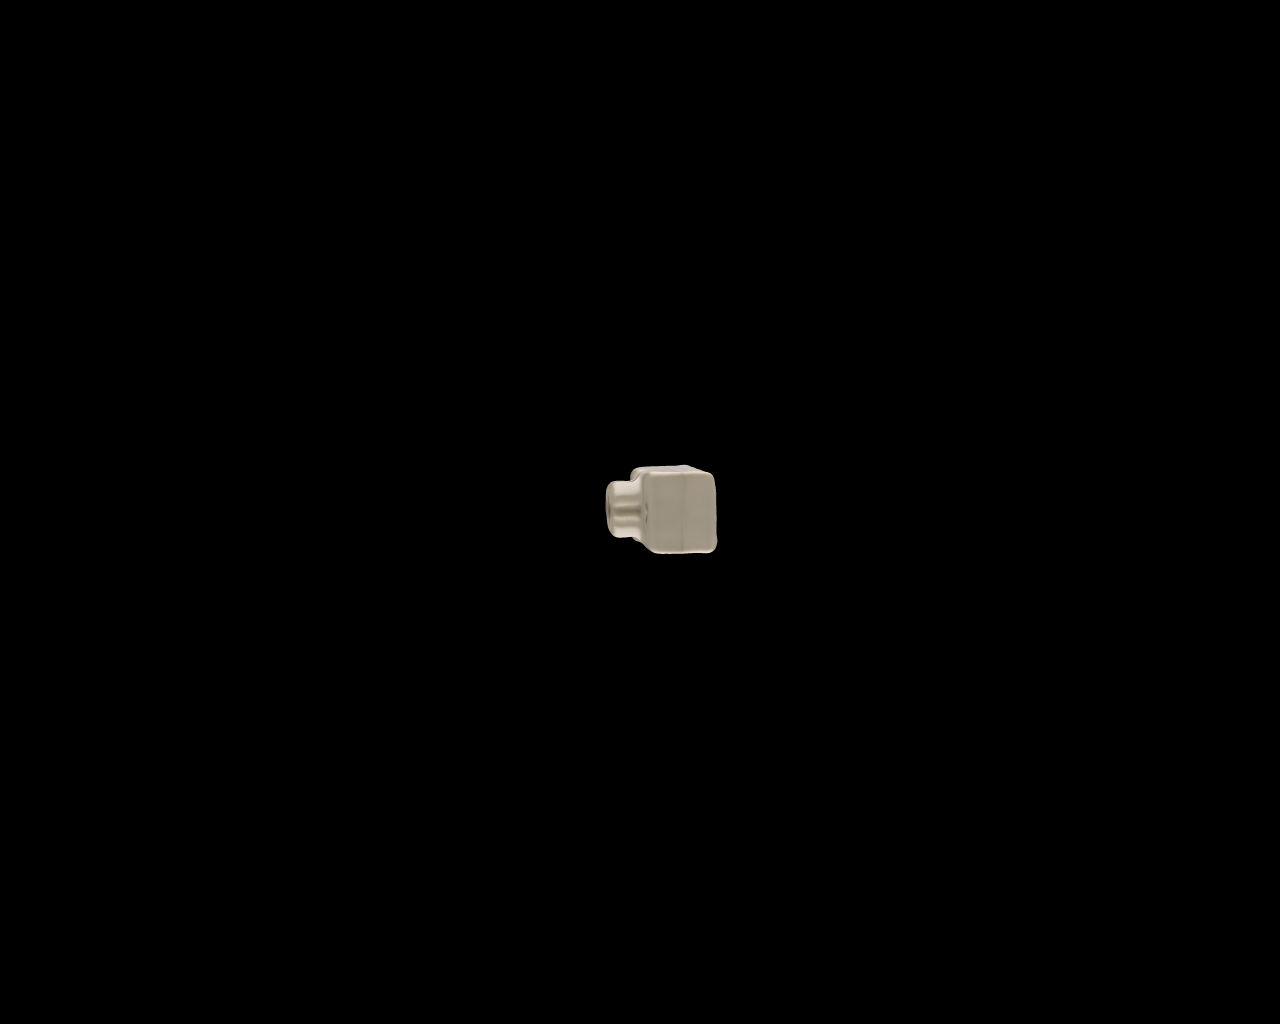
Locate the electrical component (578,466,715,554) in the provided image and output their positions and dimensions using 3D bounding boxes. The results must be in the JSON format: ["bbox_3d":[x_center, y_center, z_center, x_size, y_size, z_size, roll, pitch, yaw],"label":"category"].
[{"bbox_3d":[0.001,-0.003,0.650,0.076,0.047,0.083,-1,5,-7],"label":"electrical component"}]
